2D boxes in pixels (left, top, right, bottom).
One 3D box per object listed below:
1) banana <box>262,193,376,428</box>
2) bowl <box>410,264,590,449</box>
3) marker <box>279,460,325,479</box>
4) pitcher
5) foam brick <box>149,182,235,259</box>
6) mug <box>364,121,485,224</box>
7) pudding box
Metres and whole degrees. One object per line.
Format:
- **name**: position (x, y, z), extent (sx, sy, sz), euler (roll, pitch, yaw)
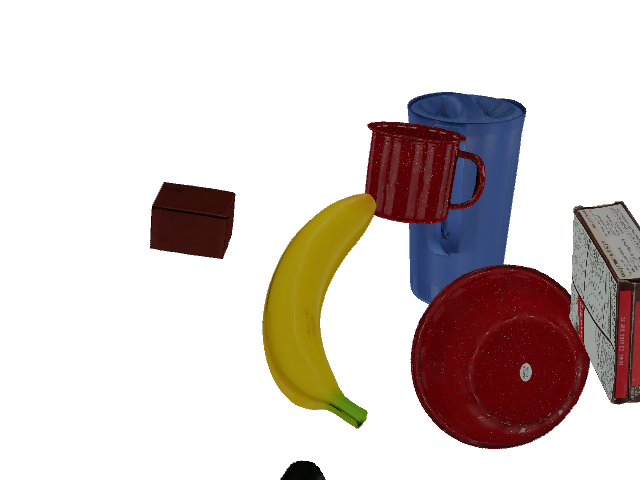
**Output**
- **banana**: position (-0.002, 0.038, 0.704), extent (0.069, 0.197, 0.037), euler (14, -43, -9)
- **bowl**: position (0.160, 0.103, 0.890), extent (0.162, 0.162, 0.055), euler (0, 6, -10)
- **marker**: position (-0.028, 0.122, 0.418), extent (0.020, 0.020, 0.121), euler (0, 20, 26)
- **pitcher**: position (0.159, -0.043, 1.241), extent (0.149, 0.243, 0.145), euler (-8, 24, -20)
- **foam brick**: position (-0.129, -0.021, 1.081), extent (0.078, 0.051, 0.053), euler (9, 32, 3)
- **mug**: position (0.097, -0.061, 1.001), extent (0.117, 0.081, 0.093), euler (10, 15, 13)
- **pudding box**: position (0.192, 0.038, 0.690), extent (0.039, 0.090, 0.113), euler (-5, 26, -1)
